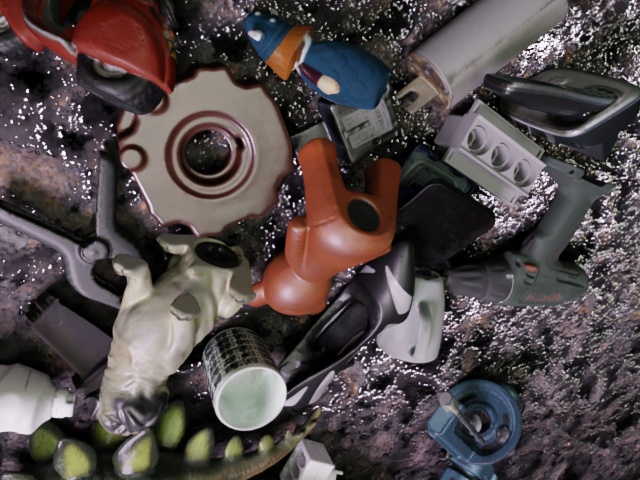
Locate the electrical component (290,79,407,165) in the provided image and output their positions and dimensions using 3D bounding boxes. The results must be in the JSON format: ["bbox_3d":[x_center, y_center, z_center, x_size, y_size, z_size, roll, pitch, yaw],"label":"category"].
[{"bbox_3d":[0.027,-0.125,0.590,0.119,0.048,0.074,-25,115,-12],"label":"electrical component"}]

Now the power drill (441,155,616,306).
[{"bbox_3d":[0.286,-0.004,0.712,0.232,0.086,0.207,13,100,-26],"label":"power drill"}]

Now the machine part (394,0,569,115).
[{"bbox_3d":[0.183,-0.224,0.594,0.243,0.079,0.079,-39,117,-3],"label":"machine part"}]

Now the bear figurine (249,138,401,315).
[{"bbox_3d":[-0.002,0.002,0.589,0.120,0.196,0.132,12,60,-24],"label":"bear figurine"}]

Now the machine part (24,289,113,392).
[{"bbox_3d":[-0.256,0.113,0.579,0.084,0.039,0.138,-34,119,-1],"label":"machine part"}]

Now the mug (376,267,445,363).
[{"bbox_3d":[0.118,0.092,0.672,0.081,0.109,0.107,8,104,3],"label":"mug"}]

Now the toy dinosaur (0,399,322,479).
[{"bbox_3d":[-0.221,0.287,0.622,0.471,0.105,0.198,-3,107,-24],"label":"toy dinosaur"}]

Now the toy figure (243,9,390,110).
[{"bbox_3d":[-0.008,-0.178,0.533,0.155,0.064,0.057,26,113,7],"label":"toy figure"}]

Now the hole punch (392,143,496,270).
[{"bbox_3d":[0.129,-0.040,0.648,0.142,0.092,0.116,26,128,-29],"label":"hole punch"}]

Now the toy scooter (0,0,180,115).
[{"bbox_3d":[-0.191,-0.195,0.454,0.184,0.075,0.135,24,86,5],"label":"toy scooter"}]

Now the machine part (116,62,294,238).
[{"bbox_3d":[-0.113,-0.089,0.547,0.179,0.056,0.179,-7,112,-19],"label":"machine part"}]

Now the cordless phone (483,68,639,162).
[{"bbox_3d":[0.238,-0.158,0.598,0.184,0.147,0.088,6,115,-24],"label":"cordless phone"}]

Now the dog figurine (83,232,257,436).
[{"bbox_3d":[-0.156,0.101,0.576,0.172,0.121,0.190,-15,136,-50],"label":"dog figurine"}]

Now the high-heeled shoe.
[{"bbox_3d":[0.015,0.101,0.633,0.145,0.086,0.248,-8,131,-36],"label":"high-heeled shoe"}]

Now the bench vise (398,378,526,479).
[{"bbox_3d":[0.198,0.280,0.749,0.223,0.129,0.240,-47,135,-7],"label":"bench vise"}]
